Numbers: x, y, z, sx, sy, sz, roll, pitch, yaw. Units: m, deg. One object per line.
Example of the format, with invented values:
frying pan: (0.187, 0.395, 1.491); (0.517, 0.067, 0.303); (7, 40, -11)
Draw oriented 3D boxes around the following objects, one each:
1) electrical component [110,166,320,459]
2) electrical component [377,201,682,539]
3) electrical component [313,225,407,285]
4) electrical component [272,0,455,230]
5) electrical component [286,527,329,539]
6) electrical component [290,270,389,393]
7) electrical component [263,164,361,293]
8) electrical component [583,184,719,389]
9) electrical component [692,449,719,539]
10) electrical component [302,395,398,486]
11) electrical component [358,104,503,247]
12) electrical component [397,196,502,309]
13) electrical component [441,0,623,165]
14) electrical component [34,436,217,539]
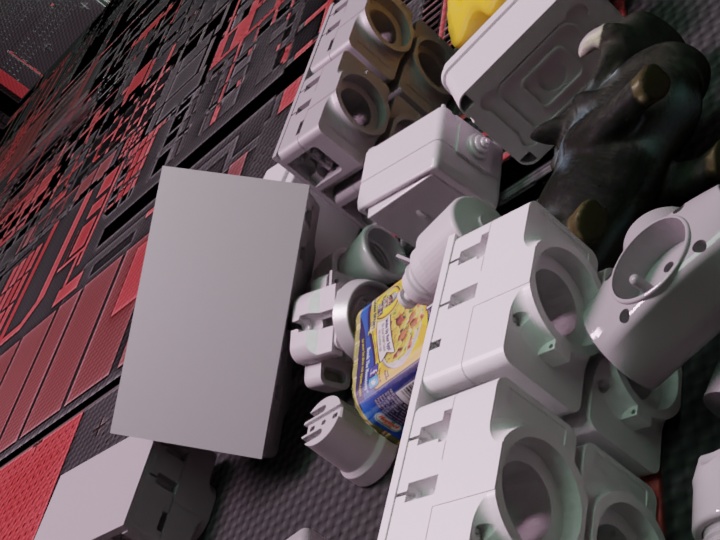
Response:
electrical component: (-0.097, 0.031, 0.753); (0.060, 0.105, 0.186); (52, -133, -78)
electrical component: (0.080, 0.073, 0.463); (0.060, 0.105, 0.186); (-28, 35, 42)
electrical component: (0.000, 0.000, 0.767); (0.055, 0.045, 0.045); (-35, 30, 33)
electrical component: (0.013, -0.134, 0.847); (0.060, 0.105, 0.186); (-28, 34, 41)
electrical component: (-0.029, 0.180, 0.563); (0.096, 0.062, 0.061); (-40, 28, 26)
electrical component: (-0.007, 0.038, 0.712); (0.057, 0.058, 0.078); (-19, 61, 46)
electrical component: (-0.047, -0.032, 0.850); (0.057, 0.078, 0.113); (-24, 37, 51)
electrical component: (0.133, -0.002, 0.452); (0.077, 0.044, 0.079); (-48, 18, 23)
electrical component: (0.144, 0.098, 0.395); (0.043, 0.043, 0.062); (-28, 35, 42)
electrical component: (-0.007, 0.102, 0.644); (0.040, 0.046, 0.040); (-40, 28, 26)
electrical component: (0.052, -0.061, 0.734); (0.096, 0.062, 0.061); (-27, 43, 43)
electrical component: (0.046, -0.005, 0.566); (0.078, 0.040, 0.040); (-46, 23, 40)
electrical component: (0.118, -0.137, 0.704); (0.113, 0.078, 0.057); (-44, 29, 18)
electrical component: (-0.179, 0.186, 0.812); (0.150, 0.062, 0.089); (-31, 33, 39)
